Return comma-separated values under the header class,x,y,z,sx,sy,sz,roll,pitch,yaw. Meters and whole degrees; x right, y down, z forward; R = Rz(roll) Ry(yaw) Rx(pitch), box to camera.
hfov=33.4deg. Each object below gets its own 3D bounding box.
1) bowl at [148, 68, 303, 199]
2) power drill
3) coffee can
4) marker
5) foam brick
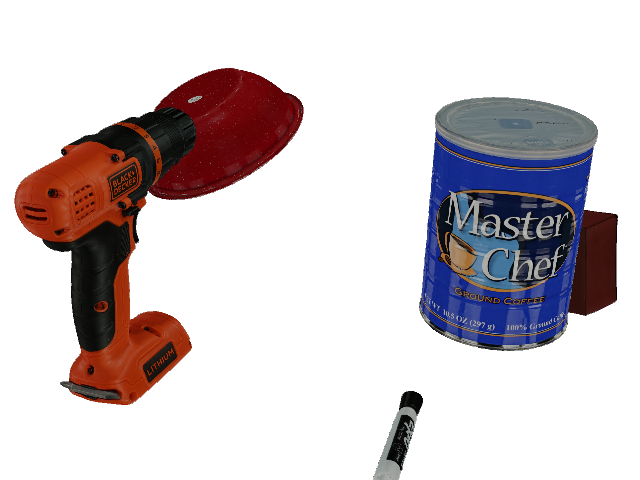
class,x,y,z,sx,sy,sz,roll,pitch,yaw
bowl,-0.099,-0.107,0.960,0.162,0.055,0.162,-20,32,13
power drill,-0.140,0.008,0.774,0.057,0.188,0.184,7,26,26
coffee can,0.122,-0.013,0.708,0.103,0.140,0.103,2,25,-1
marker,0.064,0.158,0.862,0.020,0.020,0.121,0,24,16
foam brick,0.213,0.017,0.892,0.053,0.078,0.051,11,22,43
